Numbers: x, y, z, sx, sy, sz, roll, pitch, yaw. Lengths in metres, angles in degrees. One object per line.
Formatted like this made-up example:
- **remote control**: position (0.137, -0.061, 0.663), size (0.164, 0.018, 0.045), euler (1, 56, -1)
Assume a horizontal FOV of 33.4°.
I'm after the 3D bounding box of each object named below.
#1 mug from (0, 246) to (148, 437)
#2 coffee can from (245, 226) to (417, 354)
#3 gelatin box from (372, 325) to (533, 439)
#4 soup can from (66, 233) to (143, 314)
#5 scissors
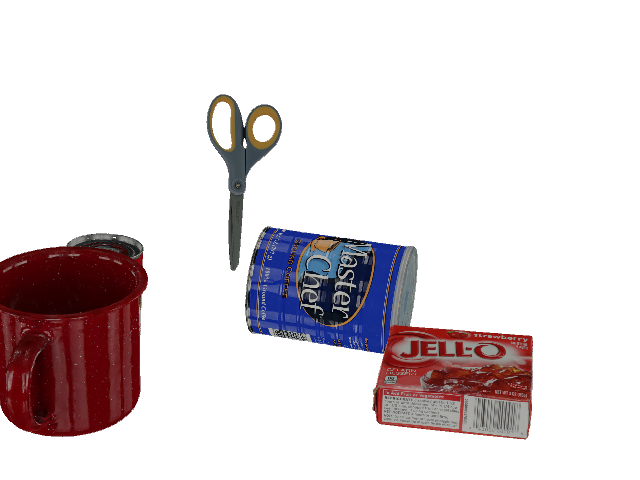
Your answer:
- **mug**: position (-0.147, 0.063, 0.604), size (0.093, 0.081, 0.117), euler (5, 24, 5)
- **coffee can**: position (0.012, 0.047, 0.987), size (0.140, 0.103, 0.102), euler (8, 2, 12)
- **gelatin box**: position (0.080, 0.081, 0.631), size (0.089, 0.030, 0.073), euler (4, 25, 10)
- **soup can**: position (-0.196, 0.053, 0.968), size (0.068, 0.102, 0.068), euler (4, 20, -2)
- **scissors**: position (-0.078, -0.073, 1.224), size (0.096, 0.202, 0.016), euler (-12, -6, -14)
